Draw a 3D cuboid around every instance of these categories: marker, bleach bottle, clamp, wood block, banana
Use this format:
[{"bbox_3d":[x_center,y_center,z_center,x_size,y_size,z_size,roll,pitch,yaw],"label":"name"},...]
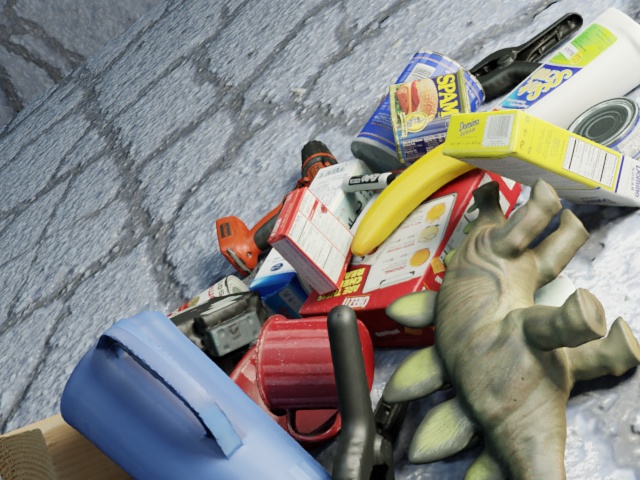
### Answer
[{"bbox_3d":[0.062,-0.064,1.179,0.020,0.020,0.121,-51,22,-19],"label":"marker"},{"bbox_3d":[0.246,-0.143,1.165,0.251,0.068,0.102,-39,28,11],"label":"bleach bottle"},{"bbox_3d":[0.238,-0.208,1.301,0.172,0.039,0.120,-26,23,39],"label":"clamp"},{"bbox_3d":[-0.218,0.210,1.098,0.090,0.091,0.205,-18,-2,38],"label":"wood block"},{"bbox_3d":[0.036,0.168,0.884,0.036,0.164,0.210,-9,50,23],"label":"clamp"},{"bbox_3d":[0.108,-0.056,1.075,0.198,0.037,0.069,-34,27,17],"label":"banana"}]

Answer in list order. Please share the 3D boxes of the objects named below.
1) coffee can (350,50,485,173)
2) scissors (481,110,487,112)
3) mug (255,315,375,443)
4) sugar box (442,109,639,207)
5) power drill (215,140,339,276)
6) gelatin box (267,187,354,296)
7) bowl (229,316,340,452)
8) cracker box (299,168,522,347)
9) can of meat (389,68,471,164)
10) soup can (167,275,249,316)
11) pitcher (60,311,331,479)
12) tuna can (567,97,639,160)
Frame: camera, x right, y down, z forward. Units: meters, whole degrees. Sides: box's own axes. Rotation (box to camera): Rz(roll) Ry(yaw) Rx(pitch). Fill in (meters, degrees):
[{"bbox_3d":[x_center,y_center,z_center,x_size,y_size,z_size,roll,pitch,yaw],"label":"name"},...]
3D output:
[{"bbox_3d":[0.116,-0.139,1.269,0.140,0.102,0.103,-55,28,-13],"label":"coffee can"},{"bbox_3d":[0.120,-0.126,1.360,0.202,0.016,0.096,-33,27,16],"label":"scissors"},{"bbox_3d":[-0.002,0.123,0.957,0.082,0.093,0.117,-5,70,24],"label":"mug"},{"bbox_3d":[0.210,-0.073,0.977,0.093,0.175,0.048,7,84,57],"label":"sugar box"},{"bbox_3d":[-0.051,-0.047,1.424,0.188,0.057,0.184,-36,26,10],"label":"power drill"},{"bbox_3d":[-0.007,0.001,1.092,0.030,0.089,0.073,-23,32,39],"label":"gelatin box"},{"bbox_3d":[-0.016,0.153,1.048,0.162,0.055,0.162,-21,37,17],"label":"bowl"},{"bbox_3d":[0.097,0.012,1.115,0.164,0.072,0.213,-9,41,50],"label":"cracker box"},{"bbox_3d":[0.122,-0.135,1.166,0.084,0.057,0.102,-10,46,11],"label":"can of meat"},{"bbox_3d":[-0.133,0.097,1.301,0.102,0.068,0.068,-33,27,15],"label":"soup can"},{"bbox_3d":[-0.105,0.176,0.936,0.243,0.149,0.145,36,105,23],"label":"pitcher"},{"bbox_3d":[0.289,-0.104,1.075,0.086,0.033,0.086,-32,28,19],"label":"tuna can"}]
